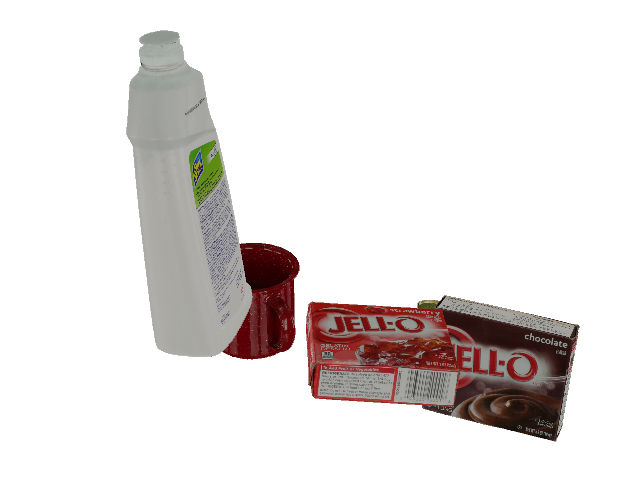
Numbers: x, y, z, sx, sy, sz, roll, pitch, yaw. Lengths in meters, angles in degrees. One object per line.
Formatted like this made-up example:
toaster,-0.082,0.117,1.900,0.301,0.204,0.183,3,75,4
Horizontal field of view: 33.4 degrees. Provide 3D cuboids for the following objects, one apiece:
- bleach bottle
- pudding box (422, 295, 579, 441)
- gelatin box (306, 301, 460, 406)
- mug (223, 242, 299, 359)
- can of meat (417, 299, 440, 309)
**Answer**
bleach bottle,-0.103,-0.038,0.812,0.068,0.251,0.102,4,32,12
pudding box,0.142,0.100,0.847,0.114,0.090,0.039,11,21,16
gelatin box,0.036,0.068,0.661,0.089,0.030,0.073,4,26,-5
mug,-0.059,0.064,1.015,0.093,0.081,0.117,-20,34,-31
can of meat,0.139,0.129,1.267,0.057,0.084,0.102,7,19,2
